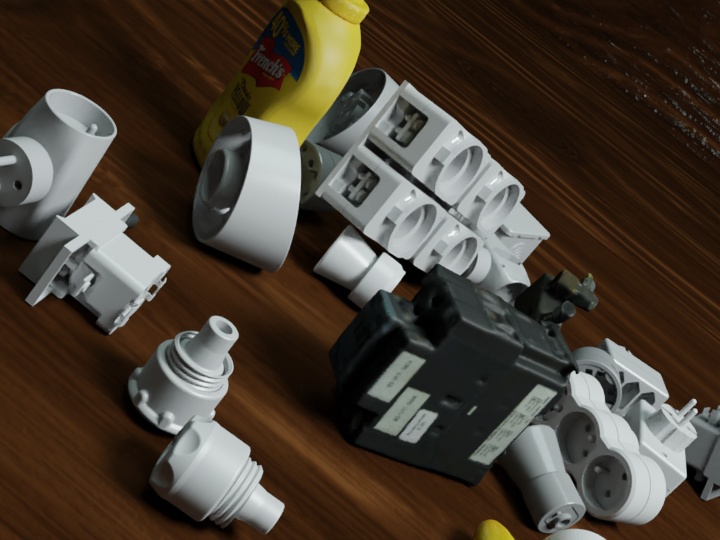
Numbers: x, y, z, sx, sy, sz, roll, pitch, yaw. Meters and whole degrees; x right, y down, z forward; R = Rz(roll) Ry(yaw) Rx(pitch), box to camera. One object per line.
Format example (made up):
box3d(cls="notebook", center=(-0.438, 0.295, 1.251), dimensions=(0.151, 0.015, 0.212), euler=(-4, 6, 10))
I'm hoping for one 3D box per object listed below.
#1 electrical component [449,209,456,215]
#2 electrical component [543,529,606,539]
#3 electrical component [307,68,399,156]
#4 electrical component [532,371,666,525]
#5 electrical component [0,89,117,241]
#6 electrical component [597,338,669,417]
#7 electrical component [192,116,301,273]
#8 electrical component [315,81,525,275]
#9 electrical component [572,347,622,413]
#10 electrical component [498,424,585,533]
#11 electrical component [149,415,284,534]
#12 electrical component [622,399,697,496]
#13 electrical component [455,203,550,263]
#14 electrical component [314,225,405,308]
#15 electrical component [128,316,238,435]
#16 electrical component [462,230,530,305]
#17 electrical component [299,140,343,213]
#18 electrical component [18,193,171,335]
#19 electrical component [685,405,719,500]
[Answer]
box3d(cls="electrical component", center=(0.051, -0.060, 0.992), dimensions=(0.055, 0.048, 0.066), euler=(52, 25, 12))
box3d(cls="electrical component", center=(0.159, 0.217, 0.622), dimensions=(0.138, 0.052, 0.073), euler=(37, 22, -6))
box3d(cls="electrical component", center=(-0.003, -0.142, 1.003), dimensions=(0.064, 0.099, 0.099), euler=(34, 22, -27))
box3d(cls="electrical component", center=(0.186, 0.134, 0.818), dimensions=(0.074, 0.052, 0.138), euler=(19, 29, -38))
box3d(cls="electrical component", center=(-0.183, -0.056, 0.593), dimensions=(0.044, 0.077, 0.079), euler=(42, 23, 9))
box3d(cls="electrical component", center=(0.231, 0.093, 0.968), dimensions=(0.066, 0.047, 0.076), euler=(33, 23, -13))
box3d(cls="electrical component", center=(-0.072, -0.053, 0.733), dimensions=(0.064, 0.099, 0.099), euler=(18, 30, -28))
box3d(cls="electrical component", center=(0.058, -0.059, 0.852), dimensions=(0.060, 0.105, 0.186), euler=(42, 6, 27))
box3d(cls="electrical component", center=(0.191, 0.094, 0.899), dimensions=(0.055, 0.055, 0.047), euler=(40, 19, 3))
box3d(cls="electrical component", center=(0.124, 0.143, 0.725), dimensions=(0.044, 0.044, 0.065), euler=(20, 34, -38))
box3d(cls="electrical component", center=(-0.066, 0.102, 0.515), dimensions=(0.062, 0.043, 0.043), euler=(37, 23, -7))
box3d(cls="electrical component", center=(0.248, 0.135, 0.877), dimensions=(0.047, 0.075, 0.083), euler=(39, 23, 1))
box3d(cls="electrical component", center=(0.130, -0.048, 1.081), dimensions=(0.099, 0.048, 0.100), euler=(50, 25, 25))
box3d(cls="electrical component", center=(0.000, 0.000, 0.802), dimensions=(0.055, 0.045, 0.045), euler=(39, 23, -1))
box3d(cls="electrical component", center=(-0.086, 0.051, 0.554), dimensions=(0.048, 0.062, 0.048), euler=(32, 23, -16))
box3d(cls="electrical component", center=(0.107, -0.002, 0.967), dimensions=(0.079, 0.043, 0.077), euler=(21, 28, -36))
box3d(cls="electrical component", center=(-0.039, -0.075, 0.874), dimensions=(0.047, 0.055, 0.055), euler=(12, 34, -54))
box3d(cls="electrical component", center=(-0.144, -0.002, 0.595), dimensions=(0.064, 0.042, 0.081), euler=(39, 24, -3))
box3d(cls="electrical component", center=(0.335, 0.159, 0.976), dimensions=(0.063, 0.078, 0.121), euler=(27, 13, 35))
